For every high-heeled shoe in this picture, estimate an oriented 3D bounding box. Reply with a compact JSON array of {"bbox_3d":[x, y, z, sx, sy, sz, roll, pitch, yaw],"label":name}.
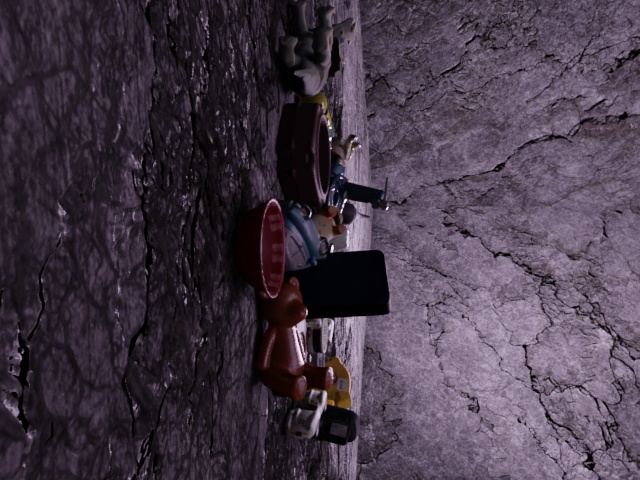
[{"bbox_3d":[0.033,-0.088,1.526,0.249,0.145,0.086,19,-79,53],"label":"high-heeled shoe"}]

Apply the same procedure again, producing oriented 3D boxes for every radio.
[{"bbox_3d":[0.036,0.096,1.171,0.073,0.230,0.131,75,13,-60],"label":"radio"}]

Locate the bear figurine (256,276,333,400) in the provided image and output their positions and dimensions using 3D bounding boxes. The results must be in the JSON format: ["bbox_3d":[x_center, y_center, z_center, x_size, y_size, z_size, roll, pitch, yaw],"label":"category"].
[{"bbox_3d":[-0.049,0.167,0.962,0.120,0.132,0.195,5,92,-53],"label":"bear figurine"}]

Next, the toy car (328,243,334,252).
[{"bbox_3d":[-0.003,-0.004,1.349,0.202,0.089,0.053,-75,162,-62],"label":"toy car"}]

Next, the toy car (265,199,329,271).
[{"bbox_3d":[-0.057,0.004,0.992,0.103,0.109,0.161,-61,147,-33],"label":"toy car"}]

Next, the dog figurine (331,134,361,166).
[{"bbox_3d":[0.041,-0.224,1.642,0.172,0.121,0.190,26,79,-76],"label":"dog figurine"}]

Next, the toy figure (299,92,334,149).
[{"bbox_3d":[-0.009,-0.295,1.328,0.180,0.082,0.089,54,26,-67],"label":"toy figure"}]

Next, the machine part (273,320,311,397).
[{"bbox_3d":[-0.061,0.232,1.107,0.179,0.056,0.179,0,90,-79],"label":"machine part"}]

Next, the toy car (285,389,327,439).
[{"bbox_3d":[-0.030,0.395,1.238,0.202,0.074,0.056,-49,139,-75],"label":"toy car"}]

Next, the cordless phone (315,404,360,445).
[{"bbox_3d":[0.038,0.487,1.429,0.184,0.147,0.088,59,41,-67],"label":"cordless phone"}]

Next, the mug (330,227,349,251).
[{"bbox_3d":[0.028,-0.010,1.473,0.109,0.107,0.080,-66,156,-63],"label":"mug"}]

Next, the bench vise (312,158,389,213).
[{"bbox_3d":[0.061,-0.120,1.334,0.224,0.241,0.128,-49,145,-51],"label":"bench vise"}]

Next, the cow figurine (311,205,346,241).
[{"bbox_3d":[-0.012,-0.022,1.189,0.195,0.127,0.085,-37,102,-47],"label":"cow figurine"}]

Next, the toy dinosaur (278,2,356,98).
[{"bbox_3d":[-0.021,-0.387,1.172,0.191,0.131,0.405,80,20,-44],"label":"toy dinosaur"}]

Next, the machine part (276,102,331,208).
[{"bbox_3d":[-0.030,-0.185,1.186,0.201,0.087,0.201,74,19,-55],"label":"machine part"}]

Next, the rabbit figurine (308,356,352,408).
[{"bbox_3d":[0.014,0.407,1.489,0.173,0.122,0.162,101,-10,-45],"label":"rabbit figurine"}]
